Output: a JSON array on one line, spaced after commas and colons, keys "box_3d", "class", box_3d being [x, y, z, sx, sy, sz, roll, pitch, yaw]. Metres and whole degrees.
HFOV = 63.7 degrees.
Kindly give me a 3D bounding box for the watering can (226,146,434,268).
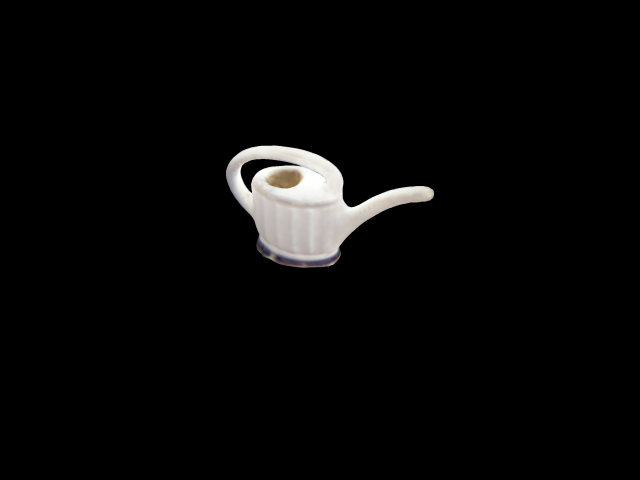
[{"box_3d": [0.003, -0.043, 0.850, 0.348, 0.219, 0.106, 15, 44, 16], "class": "watering can"}]
